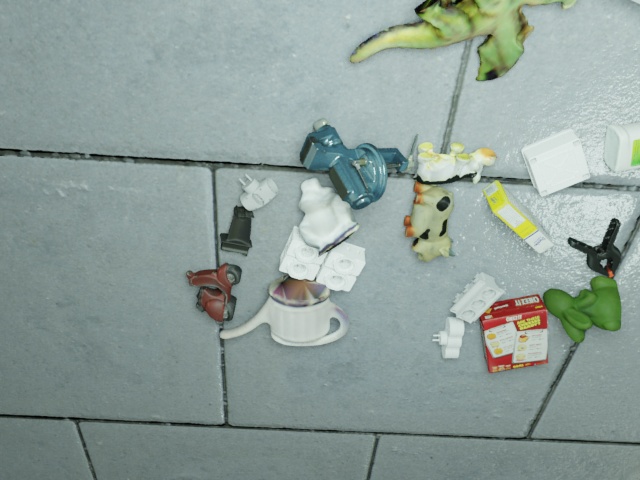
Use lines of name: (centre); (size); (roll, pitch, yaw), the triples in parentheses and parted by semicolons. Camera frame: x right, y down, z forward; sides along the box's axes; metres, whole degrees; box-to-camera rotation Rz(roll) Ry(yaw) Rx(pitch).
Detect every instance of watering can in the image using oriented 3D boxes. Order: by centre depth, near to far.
watering can: (-0.095, 0.193, 1.332); (0.348, 0.106, 0.219); (1, 125, 0)

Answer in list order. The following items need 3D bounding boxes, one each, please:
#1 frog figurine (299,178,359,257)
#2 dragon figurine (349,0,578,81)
frog figurine: (0.004, -0.059, 1.170); (0.136, 0.123, 0.160); (-38, 81, 22)
dragon figurine: (0.280, -0.377, 0.933); (0.406, 0.125, 0.239); (-29, 129, 28)
